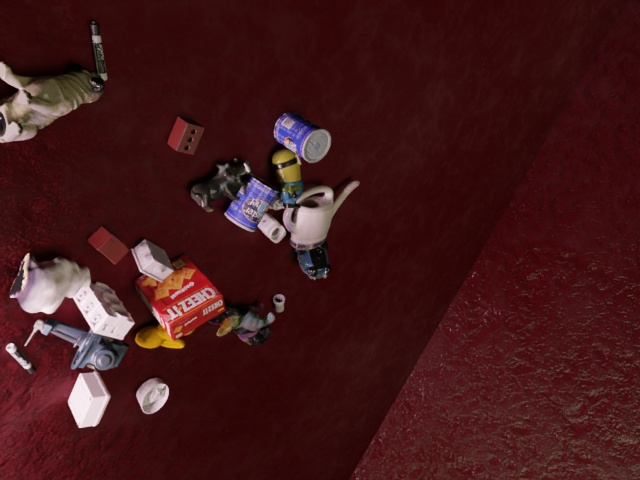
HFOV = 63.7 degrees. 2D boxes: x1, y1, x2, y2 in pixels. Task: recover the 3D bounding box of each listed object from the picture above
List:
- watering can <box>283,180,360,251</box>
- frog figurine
[{"bbox_3d":[0.005,-0.089,1.759,0.351,0.105,0.220,-19,130,-42],"label":"watering can"},{"bbox_3d":[-0.618,0.107,1.207,0.158,0.123,0.138,16,88,-41],"label":"frog figurine"}]
